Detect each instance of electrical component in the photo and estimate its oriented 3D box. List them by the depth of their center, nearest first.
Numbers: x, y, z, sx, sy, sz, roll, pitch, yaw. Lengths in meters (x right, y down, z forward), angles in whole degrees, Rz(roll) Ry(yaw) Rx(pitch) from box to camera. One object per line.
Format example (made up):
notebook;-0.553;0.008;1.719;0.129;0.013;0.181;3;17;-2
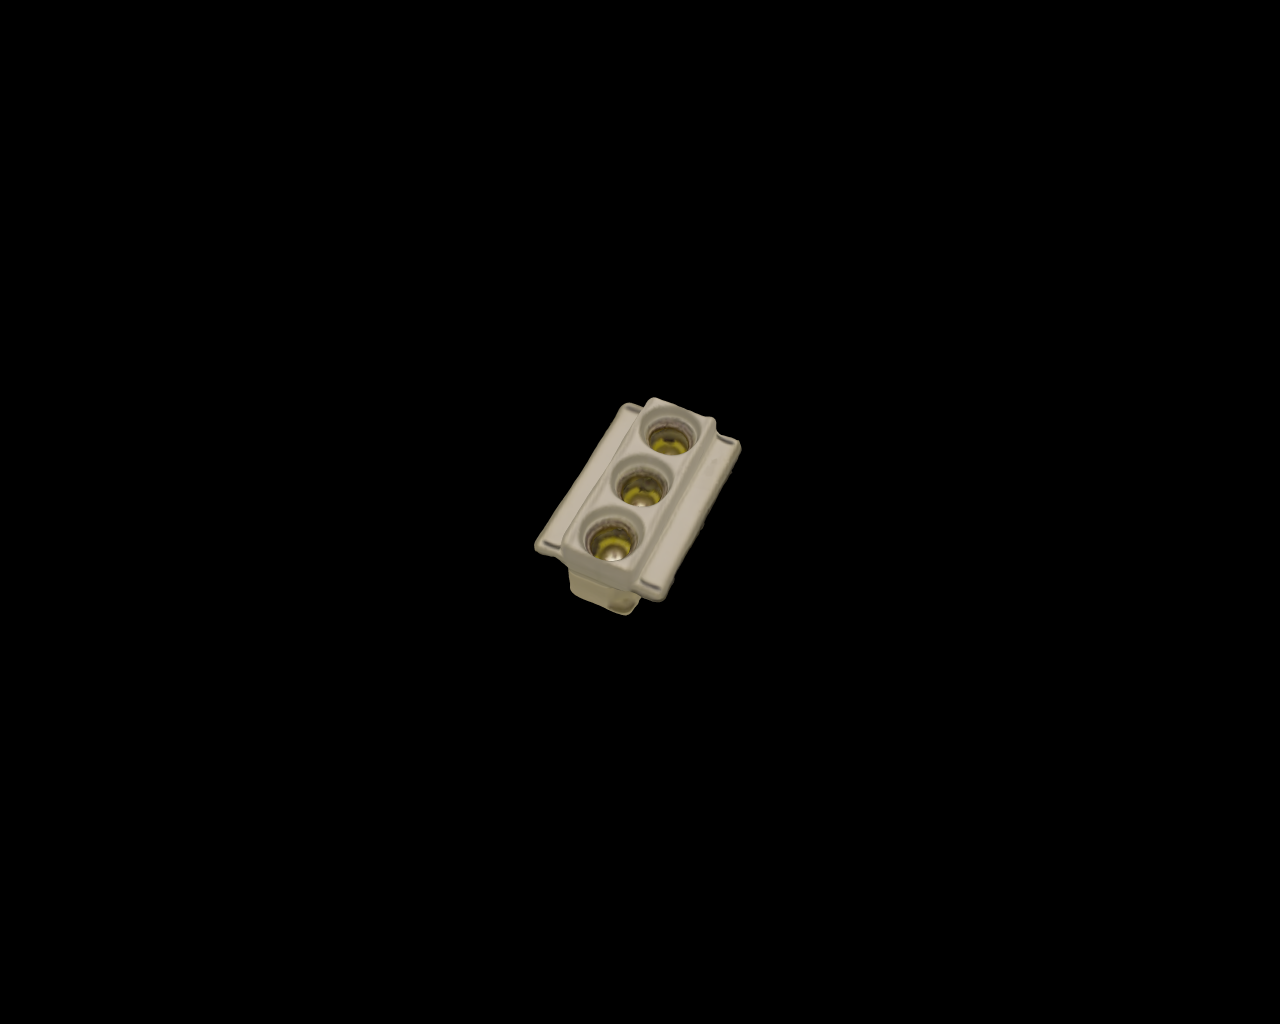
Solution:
electrical component;0.001;-0.003;0.650;0.079;0.121;0.063;21;-32;14
